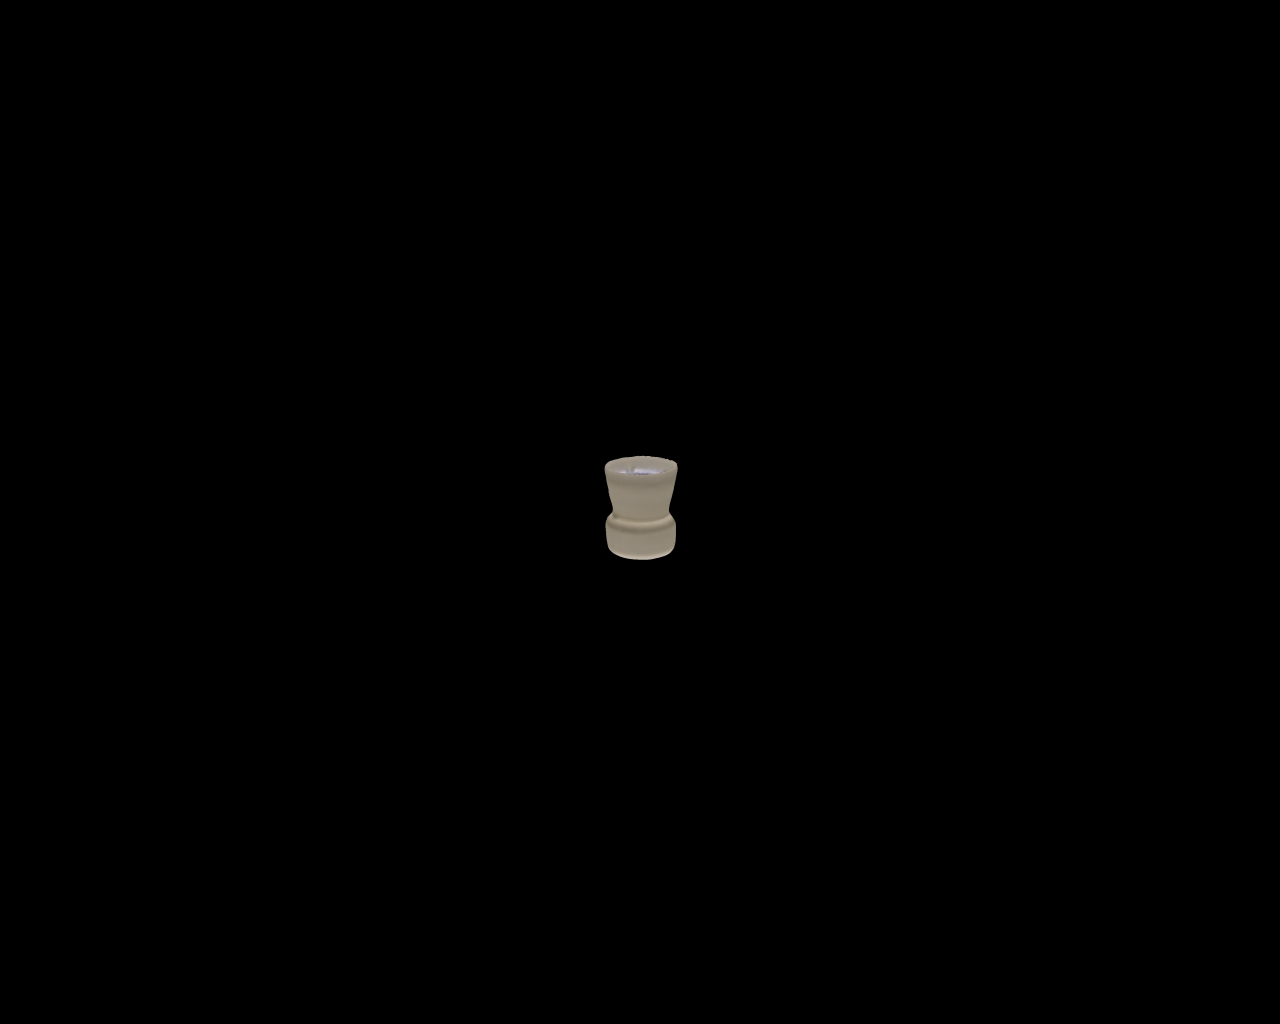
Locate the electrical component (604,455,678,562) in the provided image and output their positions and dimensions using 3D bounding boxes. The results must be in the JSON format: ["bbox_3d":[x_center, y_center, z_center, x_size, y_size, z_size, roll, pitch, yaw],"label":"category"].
[{"bbox_3d":[0.001,-0.003,0.650,0.045,0.055,0.045,0,18,0],"label":"electrical component"}]
